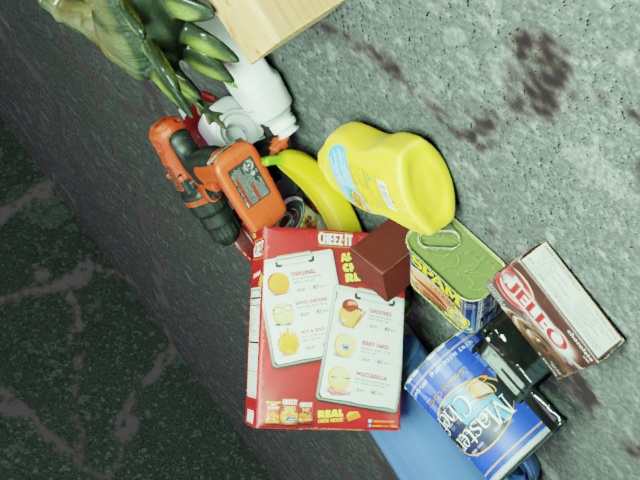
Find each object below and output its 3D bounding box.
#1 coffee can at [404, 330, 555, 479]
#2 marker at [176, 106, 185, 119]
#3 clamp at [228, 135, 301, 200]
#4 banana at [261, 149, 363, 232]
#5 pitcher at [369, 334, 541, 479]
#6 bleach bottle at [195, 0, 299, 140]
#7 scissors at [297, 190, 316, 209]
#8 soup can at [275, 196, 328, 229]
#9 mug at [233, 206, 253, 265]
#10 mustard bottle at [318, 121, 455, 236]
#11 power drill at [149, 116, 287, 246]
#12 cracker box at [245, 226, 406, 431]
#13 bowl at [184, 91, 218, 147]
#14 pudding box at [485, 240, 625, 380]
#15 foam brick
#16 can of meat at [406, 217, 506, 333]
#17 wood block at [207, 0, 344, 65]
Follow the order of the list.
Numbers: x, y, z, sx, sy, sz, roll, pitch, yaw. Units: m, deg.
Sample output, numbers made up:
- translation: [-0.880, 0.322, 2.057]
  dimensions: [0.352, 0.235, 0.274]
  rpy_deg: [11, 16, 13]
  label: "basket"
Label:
- translation: [0.174, 0.175, 1.135]
  dimensions: [0.140, 0.102, 0.103]
  rpy_deg: [47, 162, 18]
  label: "coffee can"
- translation: [-0.181, -0.165, 1.535]
  dimensions: [0.121, 0.020, 0.020]
  rpy_deg: [60, 162, -20]
  label: "marker"
- translation: [-0.067, -0.074, 1.294]
  dimensions: [0.120, 0.039, 0.171]
  rpy_deg: [19, 145, 12]
  label: "clamp"
- translation: [0.005, -0.035, 1.226]
  dimensions: [0.197, 0.069, 0.037]
  rpy_deg: [52, 150, -19]
  label: "banana"
- translation: [0.142, 0.233, 1.284]
  dimensions: [0.242, 0.149, 0.145]
  rpy_deg: [55, 174, -16]
  label: "pitcher"
- translation: [-0.107, -0.219, 1.169]
  dimensions: [0.250, 0.068, 0.103]
  rpy_deg: [54, 174, -16]
  label: "bleach bottle"
- translation: [-0.026, -0.090, 1.287]
  dimensions: [0.096, 0.016, 0.201]
  rpy_deg: [38, 158, 36]
  label: "scissors"
- translation: [-0.008, 0.002, 1.275]
  dimensions: [0.102, 0.068, 0.069]
  rpy_deg: [35, 175, -33]
  label: "soup can"
- translation: [-0.079, -0.030, 1.427]
  dimensions: [0.093, 0.081, 0.117]
  rpy_deg: [32, 153, 50]
  label: "mug"
- translation: [0.052, -0.068, 1.053]
  dimensions: [0.192, 0.058, 0.096]
  rpy_deg: [24, 145, 57]
  label: "mustard bottle"
- translation: [-0.117, -0.058, 1.263]
  dimensions: [0.188, 0.057, 0.184]
  rpy_deg: [15, 140, 56]
  label: "power drill"
- translation: [0.006, 0.098, 1.164]
  dimensions: [0.072, 0.164, 0.214]
  rpy_deg: [164, 109, -72]
  label: "cracker box"
- translation: [-0.141, -0.121, 1.458]
  dimensions: [0.162, 0.055, 0.162]
  rpy_deg: [46, 161, 20]
  label: "bowl"
- translation: [0.205, 0.063, 0.945]
  dimensions: [0.113, 0.039, 0.090]
  rpy_deg: [51, 163, 7]
  label: "pudding box"
- translation: [0.079, 0.016, 1.116]
  dimensions: [0.053, 0.078, 0.051]
  rpy_deg: [41, 157, 34]
  label: "foam brick"
- translation: [0.133, 0.034, 1.050]
  dimensions: [0.102, 0.057, 0.084]
  rpy_deg: [45, 163, 25]
  label: "can of meat"
- translation: [-0.073, -0.271, 0.933]
  dimensions: [0.206, 0.090, 0.090]
  rpy_deg: [56, 163, -8]
  label: "wood block"
